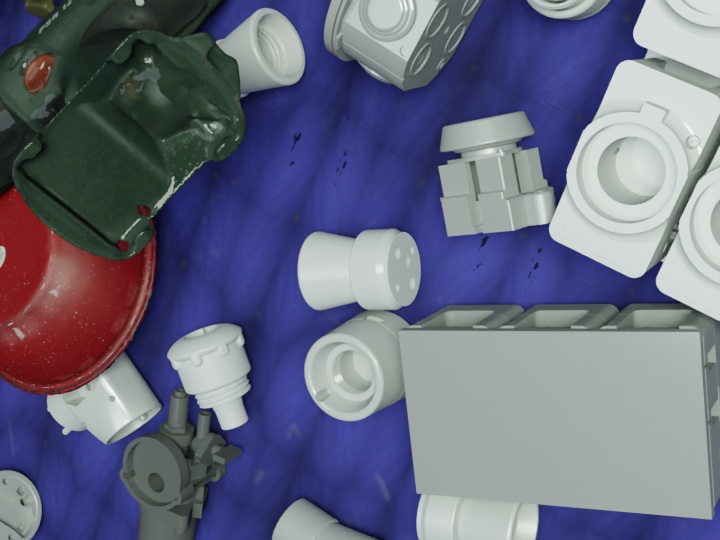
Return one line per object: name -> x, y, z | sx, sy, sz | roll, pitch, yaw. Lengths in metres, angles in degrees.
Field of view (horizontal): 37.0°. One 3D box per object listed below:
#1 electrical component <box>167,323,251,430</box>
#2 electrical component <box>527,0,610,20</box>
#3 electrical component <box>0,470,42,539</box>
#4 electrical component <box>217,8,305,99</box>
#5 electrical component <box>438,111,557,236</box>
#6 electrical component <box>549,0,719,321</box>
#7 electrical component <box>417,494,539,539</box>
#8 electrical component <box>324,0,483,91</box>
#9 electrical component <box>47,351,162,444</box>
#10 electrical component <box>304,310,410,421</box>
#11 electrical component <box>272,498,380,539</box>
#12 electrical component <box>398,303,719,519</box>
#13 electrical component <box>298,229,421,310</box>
electrical component -> -0.087, 0.066, 0.659 | 0.048, 0.048, 0.062 | -13, 101, 31
electrical component -> 0.094, -0.139, 0.500 | 0.043, 0.062, 0.043 | 7, 104, 28
electrical component -> -0.268, 0.176, 0.778 | 0.047, 0.055, 0.055 | -20, 91, 35
electrical component -> -0.069, -0.116, 0.609 | 0.065, 0.044, 0.044 | -16, 93, 36
electrical component -> 0.067, -0.049, 0.543 | 0.066, 0.048, 0.055 | -4, 100, 48
electrical component -> 0.169, -0.078, 0.473 | 0.105, 0.060, 0.186 | 28, 113, 21
electrical component -> 0.065, 0.137, 0.589 | 0.055, 0.045, 0.045 | 6, 104, 29
electrical component -> 0.023, -0.131, 0.532 | 0.051, 0.080, 0.080 | 35, 116, 13
electrical component -> -0.181, 0.081, 0.714 | 0.079, 0.043, 0.077 | -41, 80, 29
electrical component -> 0.001, 0.054, 0.604 | 0.055, 0.047, 0.055 | 7, 104, 28
electrical component -> -0.020, 0.167, 0.646 | 0.065, 0.044, 0.044 | 28, 113, 26
electrical component -> 0.104, 0.066, 0.541 | 0.150, 0.062, 0.089 | -2, 100, 29
electrical component -> 0.000, 0.000, 0.594 | 0.055, 0.045, 0.045 | -1, 101, 29
